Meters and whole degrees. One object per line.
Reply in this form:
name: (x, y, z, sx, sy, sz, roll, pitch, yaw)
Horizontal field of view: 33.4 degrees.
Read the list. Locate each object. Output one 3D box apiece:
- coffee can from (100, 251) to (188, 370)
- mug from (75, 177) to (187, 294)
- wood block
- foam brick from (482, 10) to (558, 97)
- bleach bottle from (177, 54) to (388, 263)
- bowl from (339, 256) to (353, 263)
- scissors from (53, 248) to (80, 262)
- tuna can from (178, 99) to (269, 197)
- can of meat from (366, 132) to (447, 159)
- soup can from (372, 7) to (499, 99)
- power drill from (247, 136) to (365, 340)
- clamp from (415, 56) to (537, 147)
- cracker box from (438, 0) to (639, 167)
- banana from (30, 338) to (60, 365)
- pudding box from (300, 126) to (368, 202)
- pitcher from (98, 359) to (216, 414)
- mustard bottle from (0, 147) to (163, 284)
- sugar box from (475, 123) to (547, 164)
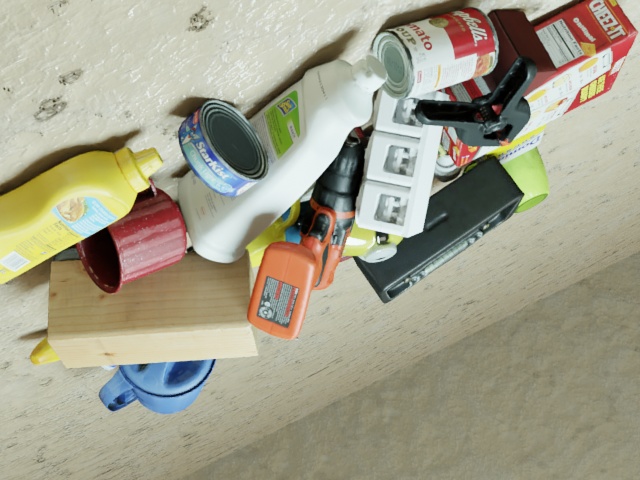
coffee can: (-0.206, 0.073, 1.232, 0.140, 0.103, 0.102, -28, 164, 2)
mug: (-0.185, -0.014, 1.045, 0.081, 0.093, 0.117, -22, 128, -34)
wood block: (-0.172, 0.074, 1.120, 0.206, 0.090, 0.091, -4, 154, 0)
foam brick: (0.195, -0.191, 1.102, 0.051, 0.078, 0.053, -13, 162, -42)
bleach bottle: (-0.032, -0.084, 1.020, 0.251, 0.102, 0.067, -37, 149, 31)
bowl: (0.035, -0.023, 1.412, 0.162, 0.055, 0.162, -26, 164, -8)
scissors: (-0.195, 0.025, 1.142, 0.202, 0.016, 0.096, -9, 155, 8)
tuna can: (-0.087, -0.082, 0.965, 0.034, 0.086, 0.086, -34, 163, 28)
can of meat: (0.094, -0.107, 1.245, 0.084, 0.057, 0.102, -33, 164, 10)
soup can: (0.109, -0.178, 1.018, 0.102, 0.068, 0.069, -20, 163, -25)
power drill: (-0.007, 0.001, 1.089, 0.187, 0.057, 0.184, -53, 160, -58)
clamp: (0.158, -0.125, 1.066, 0.120, 0.039, 0.171, -14, 161, 8)
cracker box: (0.238, -0.181, 1.219, 0.213, 0.072, 0.164, -28, 165, -3)
banana: (-0.278, 0.122, 1.355, 0.197, 0.037, 0.070, -8, -166, -30)
pudding box: (-0.007, -0.082, 1.189, 0.089, 0.039, 0.114, -19, 164, -31)
pitcher: (-0.226, 0.183, 1.513, 0.149, 0.145, 0.243, 8, 161, -6)
mustard bottle: (-0.227, -0.030, 0.950, 0.191, 0.058, 0.096, -28, 158, 2)
sugar box: (0.247, -0.147, 1.388, 0.093, 0.048, 0.176, -27, 163, 0)
